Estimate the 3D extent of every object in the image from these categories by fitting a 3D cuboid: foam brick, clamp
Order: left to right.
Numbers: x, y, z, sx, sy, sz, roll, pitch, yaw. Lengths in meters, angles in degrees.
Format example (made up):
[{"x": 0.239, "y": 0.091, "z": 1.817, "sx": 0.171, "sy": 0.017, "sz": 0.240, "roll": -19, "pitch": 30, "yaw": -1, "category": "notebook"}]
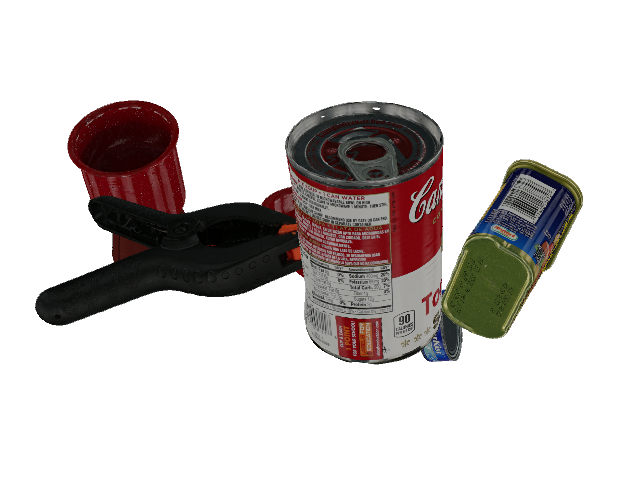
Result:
[{"x": -0.178, "y": -0.001, "z": 1.124, "sx": 0.078, "sy": 0.051, "sz": 0.053, "roll": -4, "pitch": 23, "yaw": -17, "category": "foam brick"}, {"x": -0.092, "y": 0.013, "z": 0.669, "sx": 0.172, "sy": 0.039, "sz": 0.120, "roll": 0, "pitch": 43, "yaw": 21, "category": "clamp"}]

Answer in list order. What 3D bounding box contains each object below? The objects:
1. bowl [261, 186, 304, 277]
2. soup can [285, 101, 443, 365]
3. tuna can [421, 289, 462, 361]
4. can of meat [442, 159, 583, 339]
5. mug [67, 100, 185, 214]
[{"x": 0.021, "y": 0.001, "z": 1.016, "sx": 0.162, "sy": 0.055, "sz": 0.162, "roll": 6, "pitch": 24, "yaw": -3, "category": "bowl"}, {"x": 0.022, "y": -0.002, "z": 0.485, "sx": 0.068, "sy": 0.102, "sz": 0.068, "roll": -3, "pitch": 35, "yaw": 2, "category": "soup can"}, {"x": 0.141, "y": 0.101, "z": 1.267, "sx": 0.034, "sy": 0.086, "sz": 0.086, "roll": -6, "pitch": -2, "yaw": 22, "category": "tuna can"}, {"x": 0.131, "y": 0.009, "z": 0.742, "sx": 0.057, "sy": 0.102, "sz": 0.083, "roll": 29, "pitch": 52, "yaw": 13, "category": "can of meat"}, {"x": -0.165, "y": -0.067, "z": 0.919, "sx": 0.093, "sy": 0.117, "sz": 0.081, "roll": -20, "pitch": -40, "yaw": -12, "category": "mug"}]
